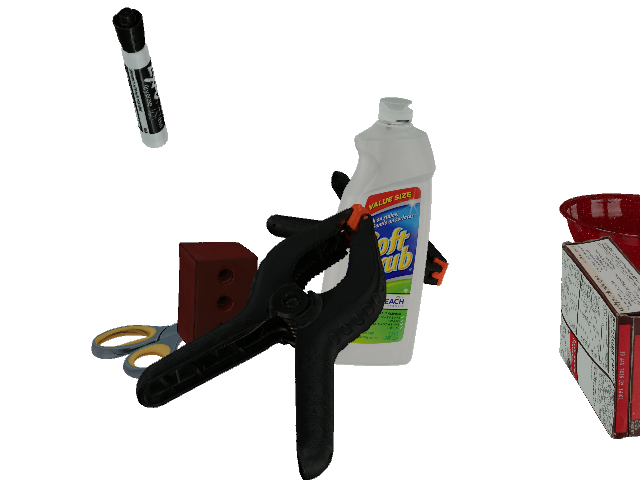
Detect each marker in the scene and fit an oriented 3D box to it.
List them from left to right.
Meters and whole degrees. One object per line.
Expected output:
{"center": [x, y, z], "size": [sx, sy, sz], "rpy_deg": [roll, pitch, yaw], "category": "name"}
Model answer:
{"center": [-0.120, -0.108, 0.714], "size": [0.020, 0.020, 0.121], "rpy_deg": [0, -35, 2], "category": "marker"}

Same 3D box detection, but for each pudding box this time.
{"center": [0.188, 0.060, 0.691], "size": [0.039, 0.090, 0.113], "rpy_deg": [-6, 24, -5], "category": "pudding box"}

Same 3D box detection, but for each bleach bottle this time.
{"center": [0.051, -0.008, 1.002], "size": [0.102, 0.251, 0.068], "rpy_deg": [3, 19, -6], "category": "bleach bottle"}

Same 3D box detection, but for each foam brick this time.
{"center": [-0.084, 0.044, 0.857], "size": [0.052, 0.078, 0.051], "rpy_deg": [-3, 14, -22], "category": "foam brick"}

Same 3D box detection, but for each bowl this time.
{"center": [0.319, -0.002, 1.066], "size": [0.162, 0.055, 0.162], "rpy_deg": [1, 17, -1], "category": "bowl"}

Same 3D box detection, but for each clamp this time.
{"center": [-0.008, 0.052, 0.596], "size": [0.120, 0.171, 0.039], "rpy_deg": [30, -25, 25], "category": "clamp"}
{"center": [0.050, -0.004, 1.264], "size": [0.210, 0.036, 0.164], "rpy_deg": [33, 40, 24], "category": "clamp"}

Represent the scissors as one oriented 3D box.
{"center": [-0.140, 0.104, 1.133], "size": [0.201, 0.016, 0.096], "rpy_deg": [-9, 31, -26], "category": "scissors"}
